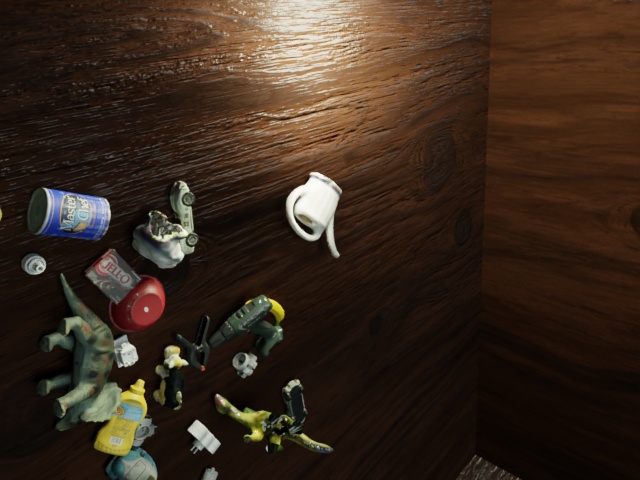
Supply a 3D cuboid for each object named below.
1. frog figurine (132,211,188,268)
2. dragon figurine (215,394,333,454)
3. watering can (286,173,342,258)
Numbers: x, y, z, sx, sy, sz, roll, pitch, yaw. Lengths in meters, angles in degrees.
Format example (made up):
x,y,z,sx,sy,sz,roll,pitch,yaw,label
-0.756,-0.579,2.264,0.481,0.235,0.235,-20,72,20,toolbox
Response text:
x,y,z,sx,sy,sz,roll,pitch,yaw,label
-0.421,0.024,1.342,0.137,0.156,0.126,19,38,-7,frog figurine
-0.168,0.600,1.690,0.406,0.123,0.243,32,-12,-26,dragon figurine
0.005,-0.090,1.791,0.104,0.227,0.342,13,-19,41,watering can
